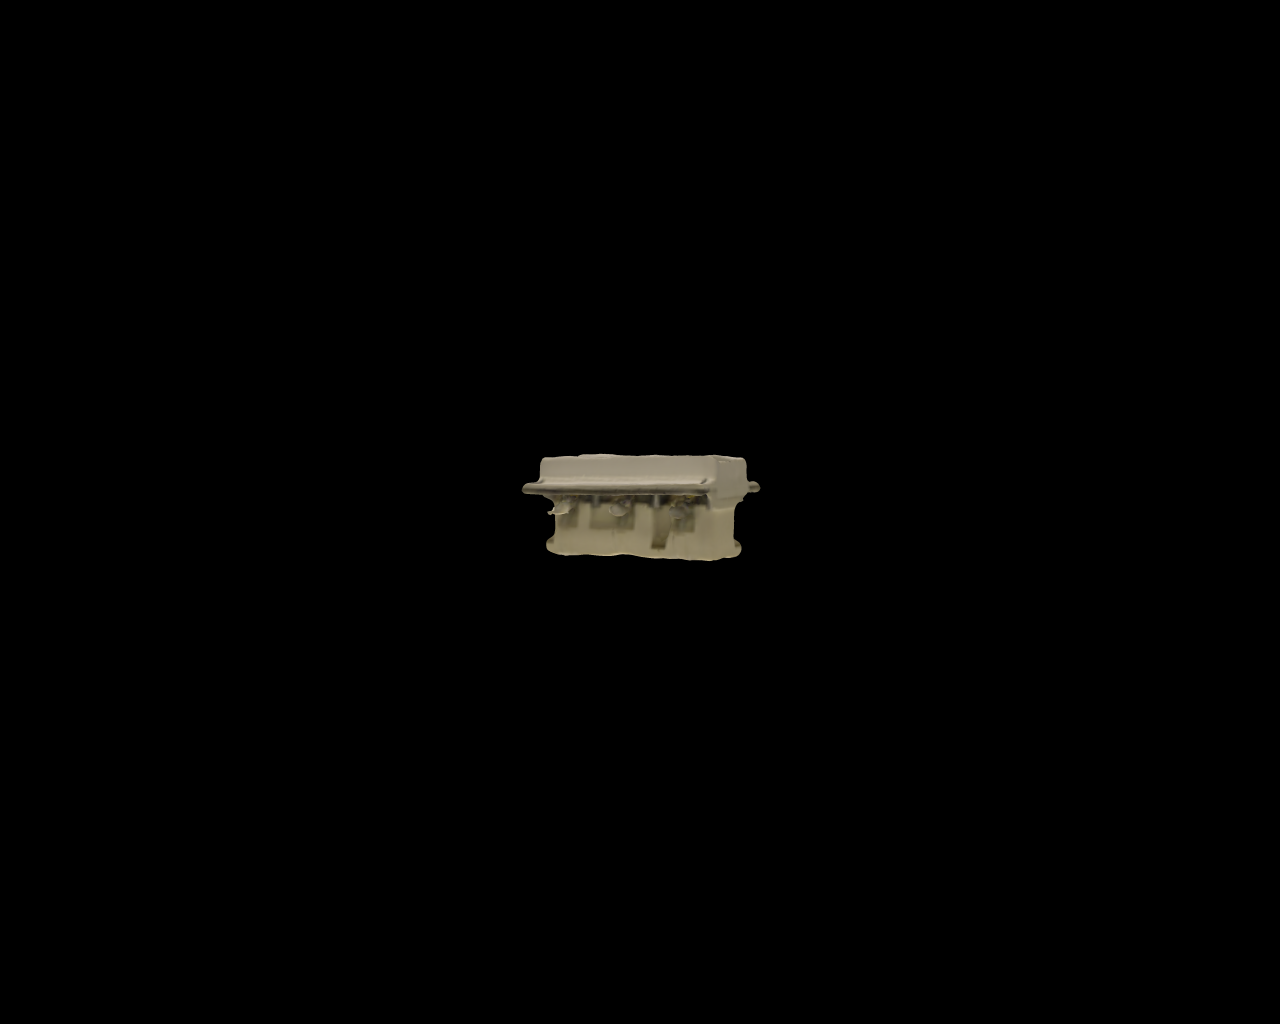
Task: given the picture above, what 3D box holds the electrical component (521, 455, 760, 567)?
[{"bbox_3d":[0.001,-0.003,0.650,0.121,0.063,0.079,2,4,31],"label":"electrical component"}]
